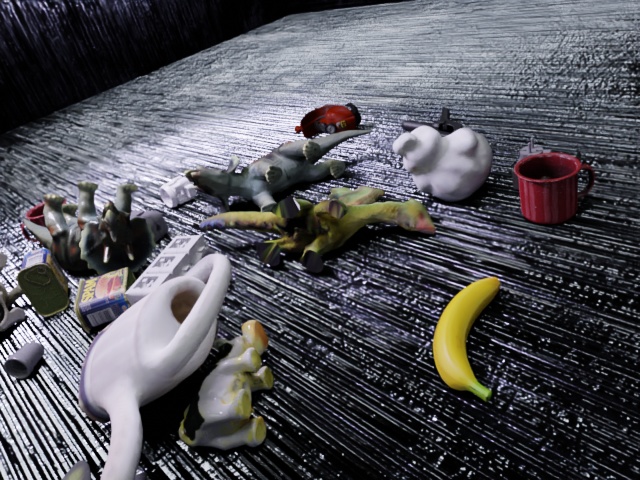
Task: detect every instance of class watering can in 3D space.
[{"bbox_3d":[-0.207,0.150,0.601,0.221,0.103,0.356,-35,22,30],"label":"watering can"}]

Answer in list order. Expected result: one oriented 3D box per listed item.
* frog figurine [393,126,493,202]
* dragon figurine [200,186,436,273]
[{"bbox_3d":[0.210,-0.139,0.880,0.135,0.158,0.125,-36,50,37],"label":"frog figurine"},{"bbox_3d":[0.003,-0.047,0.925,0.411,0.120,0.246,9,22,33],"label":"dragon figurine"}]
